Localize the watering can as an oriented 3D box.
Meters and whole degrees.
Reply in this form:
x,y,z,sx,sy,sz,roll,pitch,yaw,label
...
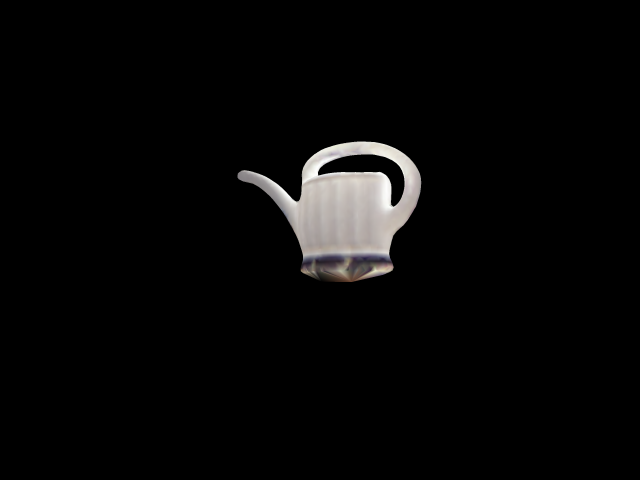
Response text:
x,y,z,sx,sy,sz,roll,pitch,yaw,label
0.003,-0.043,0.850,0.346,0.226,0.103,-4,-10,31,watering can
